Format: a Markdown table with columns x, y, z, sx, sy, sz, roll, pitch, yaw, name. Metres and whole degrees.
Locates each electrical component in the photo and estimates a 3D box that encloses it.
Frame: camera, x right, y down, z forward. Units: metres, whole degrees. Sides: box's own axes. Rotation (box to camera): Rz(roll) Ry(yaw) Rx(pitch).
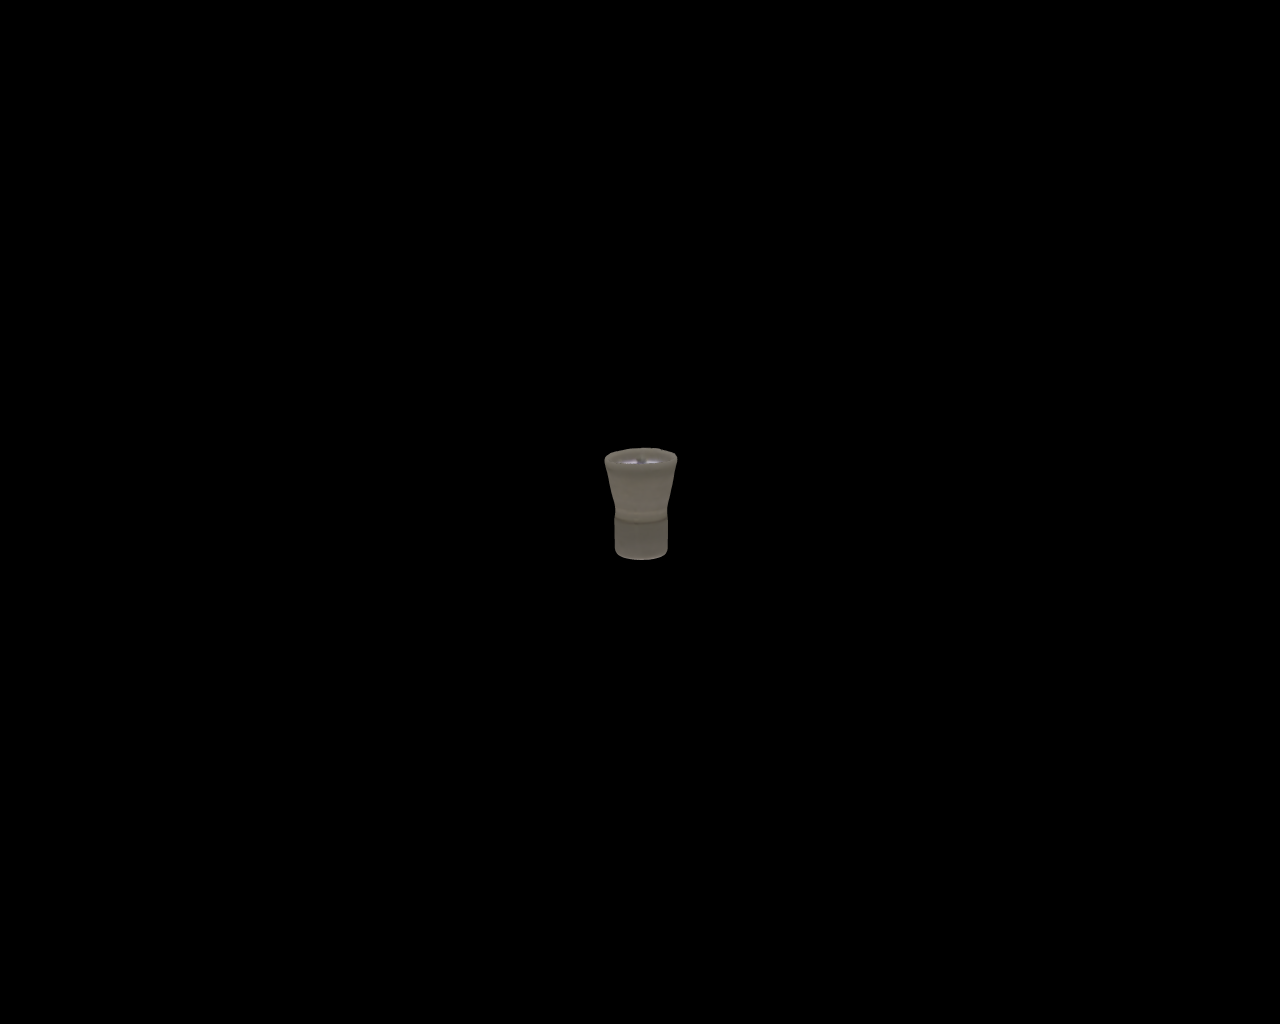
| x | y | z | sx | sy | sz | roll | pitch | yaw | name |
| --- | --- | --- | --- | --- | --- | --- | --- | --- | --- |
| 0.001 | -0.003 | 0.650 | 0.044 | 0.065 | 0.044 | 0 | 15 | 0 | electrical component |
